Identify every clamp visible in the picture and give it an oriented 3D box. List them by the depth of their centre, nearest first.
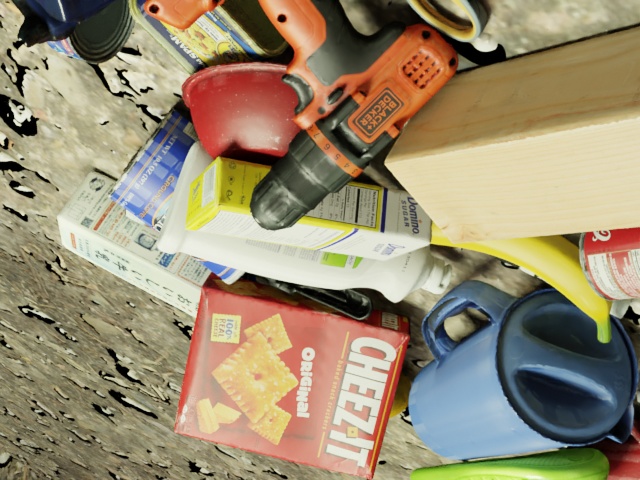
[{"bbox_3d":[-0.036,0.031,1.048,0.120,0.039,0.172,33,171,-37],"label":"clamp"}]

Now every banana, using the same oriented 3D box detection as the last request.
[{"bbox_3d":[0.158,0.013,0.864,0.198,0.037,0.070,30,119,13],"label":"banana"}]

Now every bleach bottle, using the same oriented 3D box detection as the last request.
[{"bbox_3d":[-0.006,0.001,0.924,0.250,0.102,0.068,20,173,-12],"label":"bleach bottle"}]

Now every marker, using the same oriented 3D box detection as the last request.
[{"bbox_3d":[0.199,0.031,0.891,0.121,0.020,0.020,26,152,9],"label":"marker"}]

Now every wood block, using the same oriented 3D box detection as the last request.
[{"bbox_3d":[0.157,-0.065,0.698,0.207,0.090,0.090,-6,135,50],"label":"wood block"}]

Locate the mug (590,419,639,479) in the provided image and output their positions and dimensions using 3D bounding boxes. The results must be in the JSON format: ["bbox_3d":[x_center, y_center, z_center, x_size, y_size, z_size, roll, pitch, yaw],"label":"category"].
[{"bbox_3d":[0.302,0.204,1.004,0.117,0.093,0.082,45,155,-18],"label":"mug"}]

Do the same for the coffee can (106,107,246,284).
[{"bbox_3d":[-0.111,-0.040,0.990,0.140,0.102,0.103,37,152,-11],"label":"coffee can"}]

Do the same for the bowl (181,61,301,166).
[{"bbox_3d":[-0.031,-0.080,0.829,0.162,0.055,0.162,6,165,1],"label":"bowl"}]

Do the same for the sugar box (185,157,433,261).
[{"bbox_3d":[-0.009,-0.022,0.840,0.176,0.048,0.093,7,168,-20],"label":"sugar box"}]

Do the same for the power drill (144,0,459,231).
[{"bbox_3d":[-0.027,-0.120,0.729,0.187,0.184,0.057,43,-169,-16],"label":"power drill"}]

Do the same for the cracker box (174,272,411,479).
[{"bbox_3d":[-0.029,0.138,1.089,0.213,0.164,0.072,13,-167,2],"label":"cracker box"}]

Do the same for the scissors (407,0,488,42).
[{"bbox_3d":[0.047,-0.202,0.658,0.201,0.016,0.096,44,149,-24],"label":"scissors"}]

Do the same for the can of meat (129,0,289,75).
[{"bbox_3d":[-0.078,-0.169,0.794,0.102,0.057,0.084,44,148,-24],"label":"can of meat"}]

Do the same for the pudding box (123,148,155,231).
[{"bbox_3d":[-0.148,-0.036,1.105,0.113,0.039,0.090,25,150,5],"label":"pudding box"}]

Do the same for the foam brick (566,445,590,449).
[{"bbox_3d":[0.278,0.239,1.097,0.053,0.078,0.051,13,147,30],"label":"foam brick"}]

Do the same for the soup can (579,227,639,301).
[{"bbox_3d":[0.244,0.006,0.751,0.068,0.068,0.102,44,149,-24],"label":"soup can"}]

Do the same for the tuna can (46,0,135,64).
[{"bbox_3d":[-0.183,-0.184,0.840,0.034,0.086,0.086,19,151,24],"label":"tuna can"}]

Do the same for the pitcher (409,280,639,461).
[{"bbox_3d":[0.165,0.129,0.984,0.144,0.149,0.243,0,163,-18],"label":"pitcher"}]
